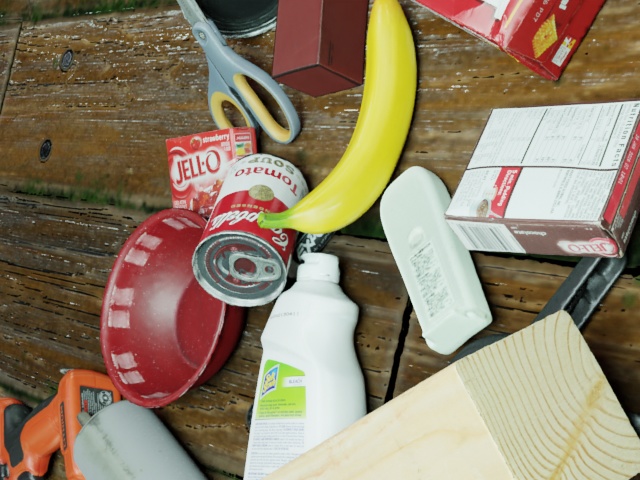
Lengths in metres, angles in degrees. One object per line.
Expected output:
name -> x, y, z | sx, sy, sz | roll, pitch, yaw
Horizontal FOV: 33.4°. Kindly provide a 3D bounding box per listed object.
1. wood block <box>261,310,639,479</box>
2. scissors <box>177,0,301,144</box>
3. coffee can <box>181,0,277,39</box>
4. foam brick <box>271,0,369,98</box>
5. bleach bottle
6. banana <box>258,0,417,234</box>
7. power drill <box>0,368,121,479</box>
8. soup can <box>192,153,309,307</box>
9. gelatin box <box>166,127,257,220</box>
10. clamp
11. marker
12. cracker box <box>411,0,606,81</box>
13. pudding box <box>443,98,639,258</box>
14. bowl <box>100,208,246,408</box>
wood block -> 0.064, 0.129, 0.592 | 0.206, 0.090, 0.090 | -42, 71, 49
scissors -> -0.094, -0.150, 0.855 | 0.202, 0.016, 0.096 | 48, 144, -3
coffee can -> -0.079, -0.255, 0.892 | 0.103, 0.102, 0.140 | -37, 55, 32
foam brick -> 0.000, -0.158, 0.820 | 0.051, 0.052, 0.078 | -7, 73, 44
bleach bottle -> -0.005, 0.132, 0.733 | 0.103, 0.068, 0.251 | -10, 69, 46
banana -> 0.030, -0.079, 0.754 | 0.037, 0.069, 0.197 | -3, 57, 61
power drill -> -0.250, 0.209, 0.958 | 0.188, 0.057, 0.184 | -31, 58, 35
soup can -> -0.048, -0.009, 0.785 | 0.069, 0.068, 0.102 | -36, 24, 33
gelatin box -> -0.088, -0.052, 0.880 | 0.089, 0.030, 0.073 | -2, 94, 45
clamp -> 0.125, 0.075, 0.636 | 0.172, 0.039, 0.120 | -23, 49, 42
marker -> -0.005, 0.001, 0.803 | 0.121, 0.020, 0.020 | -51, 48, 21
cracker box -> 0.111, -0.228, 0.717 | 0.214, 0.072, 0.164 | 42, 108, 43
pudding box -> 0.140, -0.038, 0.637 | 0.114, 0.039, 0.090 | 4, 59, 44
bowl -> -0.110, 0.058, 0.865 | 0.162, 0.055, 0.162 | -16, 67, 42
